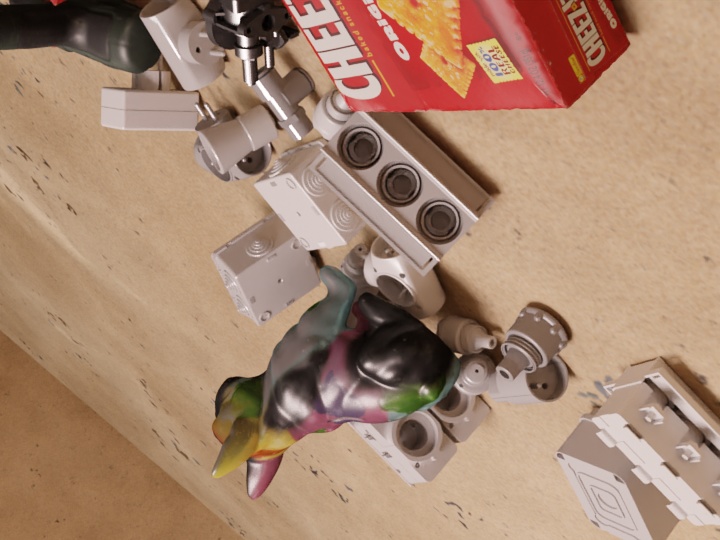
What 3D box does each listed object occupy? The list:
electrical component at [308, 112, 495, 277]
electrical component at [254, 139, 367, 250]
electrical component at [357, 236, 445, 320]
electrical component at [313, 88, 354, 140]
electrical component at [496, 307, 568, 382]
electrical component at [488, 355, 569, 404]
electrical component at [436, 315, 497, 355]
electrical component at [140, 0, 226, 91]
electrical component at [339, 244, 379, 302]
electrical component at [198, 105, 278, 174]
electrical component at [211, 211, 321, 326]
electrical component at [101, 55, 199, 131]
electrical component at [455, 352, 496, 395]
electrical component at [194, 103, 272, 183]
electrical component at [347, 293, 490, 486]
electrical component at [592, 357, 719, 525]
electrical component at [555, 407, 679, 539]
[{"bbox_3d":[0.033,-0.066,0.828,0.121,0.078,0.063,43,-174,2],"label":"electrical component"},{"bbox_3d":[-0.041,-0.065,0.981,0.099,0.048,0.100,51,157,-16],"label":"electrical component"},{"bbox_3d":[0.030,0.000,0.975,0.079,0.044,0.077,13,142,42],"label":"electrical component"},{"bbox_3d":[-0.015,-0.128,0.848,0.035,0.035,0.061,44,155,0],"label":"electrical component"},{"bbox_3d":[0.137,0.065,0.887,0.048,0.062,0.048,36,156,19],"label":"electrical component"},{"bbox_3d":[0.145,0.098,0.956,0.043,0.043,0.081,48,157,-9],"label":"electrical component"},{"bbox_3d":[0.099,0.061,0.983,0.061,0.035,0.035,10,140,50],"label":"electrical component"},{"bbox_3d":[-0.144,-0.197,0.933,0.079,0.043,0.077,18,146,47],"label":"electrical component"},{"bbox_3d":[0.000,0.000,1.036,0.040,0.040,0.078,36,156,18],"label":"electrical component"},{"bbox_3d":[-0.107,-0.121,0.974,0.044,0.065,0.044,56,169,17],"label":"electrical component"},{"bbox_3d":[-0.095,-0.001,1.122,0.048,0.100,0.099,43,161,39],"label":"electrical component"},{"bbox_3d":[-0.203,-0.175,1.045,0.047,0.083,0.075,16,107,49],"label":"electrical component"},{"bbox_3d":[0.106,0.096,1.000,0.040,0.040,0.078,41,176,7],"label":"electrical component"},{"bbox_3d":[-0.133,-0.128,1.033,0.077,0.044,0.079,12,141,52],"label":"electrical component"},{"bbox_3d":[0.031,0.116,1.099,0.186,0.105,0.060,46,157,-4],"label":"electrical component"},{"bbox_3d":[0.244,0.135,0.829,0.121,0.063,0.079,46,157,-3],"label":"electrical component"},{"bbox_3d":[0.231,0.182,0.939,0.078,0.057,0.113,16,144,49],"label":"electrical component"}]
